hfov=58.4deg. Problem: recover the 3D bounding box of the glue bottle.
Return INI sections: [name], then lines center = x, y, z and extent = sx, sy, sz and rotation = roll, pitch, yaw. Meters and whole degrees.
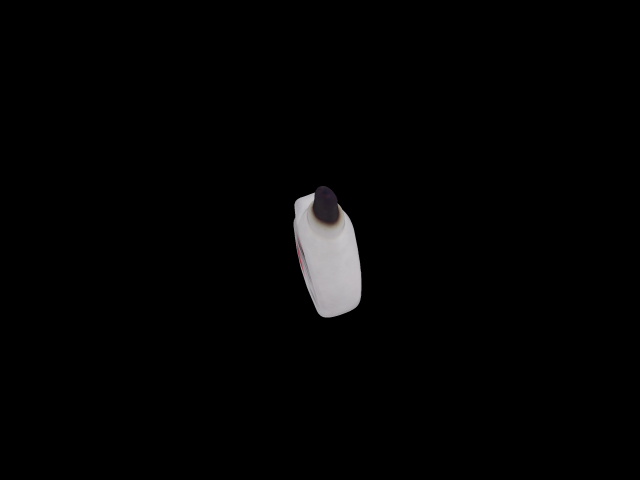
[glue bottle]
center = 0.004, 0.001, 0.400
extent = 0.037, 0.173, 0.078
rotation = -21, 72, -7
